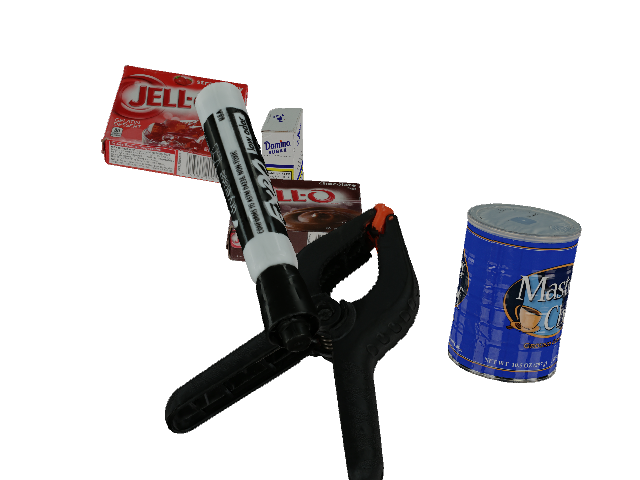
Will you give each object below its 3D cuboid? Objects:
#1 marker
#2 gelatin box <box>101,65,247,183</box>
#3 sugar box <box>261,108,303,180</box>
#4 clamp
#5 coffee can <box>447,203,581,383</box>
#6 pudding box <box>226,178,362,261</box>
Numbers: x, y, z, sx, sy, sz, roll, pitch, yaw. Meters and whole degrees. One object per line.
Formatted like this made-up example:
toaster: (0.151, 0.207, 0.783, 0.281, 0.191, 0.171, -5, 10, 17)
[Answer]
marker: (-0.023, -0.011, 0.381, 0.020, 0.121, 0.020, -12, -39, -10)
gelatin box: (-0.099, -0.081, 0.734, 0.089, 0.073, 0.030, 10, -39, -3)
sugar box: (-0.044, -0.060, 1.263, 0.048, 0.176, 0.093, 0, 23, 5)
clamp: (0.011, 0.056, 0.566, 0.120, 0.171, 0.039, 27, -26, 22)
coffee can: (0.178, 0.047, 0.987, 0.103, 0.140, 0.103, 6, 17, -2)
pudding box: (-0.021, -0.017, 0.909, 0.113, 0.039, 0.090, 5, 32, -4)
